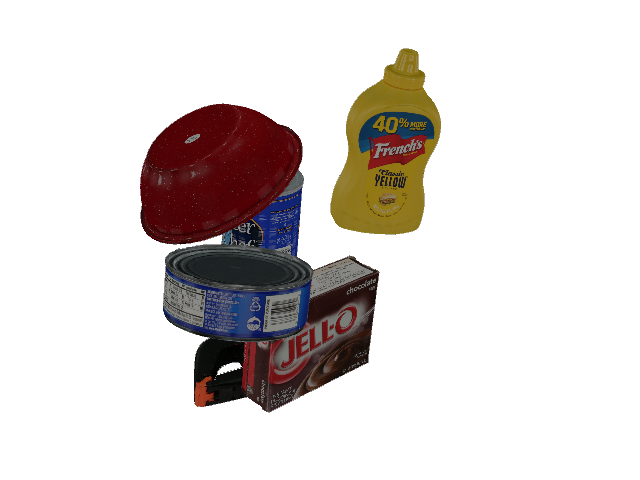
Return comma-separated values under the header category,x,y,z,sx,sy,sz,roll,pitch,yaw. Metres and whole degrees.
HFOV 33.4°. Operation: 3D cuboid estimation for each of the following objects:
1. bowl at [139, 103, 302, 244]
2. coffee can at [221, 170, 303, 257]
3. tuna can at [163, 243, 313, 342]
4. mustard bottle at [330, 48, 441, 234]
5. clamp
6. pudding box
category,x,y,z,sx,sy,sz,roll,pitch,yaw
bowl,-0.099,-0.070,0.936,0.162,0.055,0.162,-19,36,15
coffee can,-0.077,-0.021,1.386,0.103,0.140,0.103,4,27,-2
tuna can,-0.048,0.029,0.618,0.086,0.034,0.086,6,14,-2
mustard bottle,0.072,-0.102,1.088,0.096,0.192,0.058,4,27,-14
clamp,-0.058,0.117,1.126,0.165,0.036,0.209,15,29,19
pudding box,-0.008,0.071,0.834,0.113,0.090,0.039,-23,41,-39
